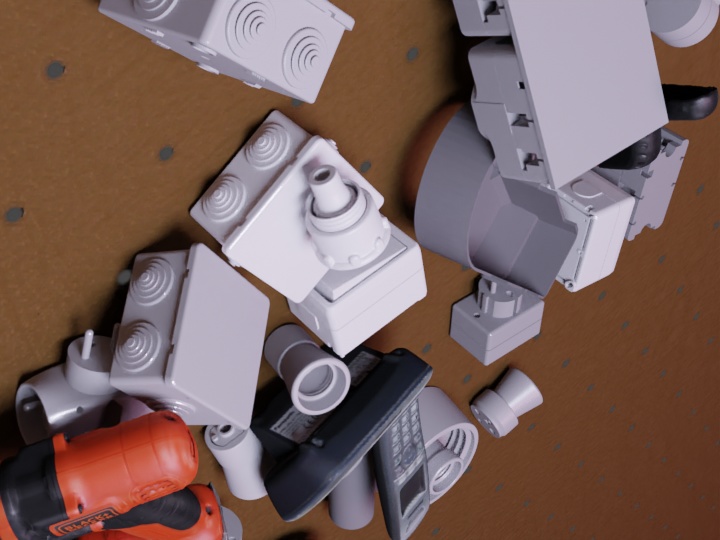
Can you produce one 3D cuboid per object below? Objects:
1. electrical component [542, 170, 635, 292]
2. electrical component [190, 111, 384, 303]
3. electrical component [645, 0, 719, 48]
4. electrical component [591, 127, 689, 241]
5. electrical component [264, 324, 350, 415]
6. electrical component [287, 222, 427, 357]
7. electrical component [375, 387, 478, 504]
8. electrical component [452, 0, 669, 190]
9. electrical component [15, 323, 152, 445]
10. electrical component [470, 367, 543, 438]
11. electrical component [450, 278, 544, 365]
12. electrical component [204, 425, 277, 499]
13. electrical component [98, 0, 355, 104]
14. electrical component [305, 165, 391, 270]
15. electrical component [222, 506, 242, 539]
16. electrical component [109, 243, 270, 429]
[{"bbox_3d":[0.187,-0.031,0.915,0.061,0.062,0.096,-23,137,-33],"label":"electrical component"},{"bbox_3d":[-0.045,-0.039,0.668,0.099,0.048,0.100,-50,145,0],"label":"electrical component"},{"bbox_3d":[0.256,-0.241,0.808,0.074,0.052,0.138,13,111,-52],"label":"electrical component"},{"bbox_3d":[0.235,-0.081,0.927,0.050,0.056,0.089,-22,136,-34],"label":"electrical component"},{"bbox_3d":[-0.040,0.066,0.754,0.044,0.065,0.044,-13,120,-24],"label":"electrical component"},{"bbox_3d":[0.000,0.000,0.741,0.096,0.062,0.061,-36,142,-19],"label":"electrical component"},{"bbox_3d":[0.057,0.165,0.954,0.108,0.060,0.108,-29,140,-28],"label":"electrical component"},{"bbox_3d":[0.117,-0.159,0.671,0.105,0.060,0.186,-30,115,-25],"label":"electrical component"},{"bbox_3d":[-0.159,0.066,0.645,0.077,0.043,0.079,-11,130,-41],"label":"electrical component"},{"bbox_3d":[0.139,0.126,1.023,0.055,0.045,0.045,-39,143,-13],"label":"electrical component"},{"bbox_3d":[0.117,0.028,0.906,0.066,0.047,0.076,-28,139,-28],"label":"electrical component"},{"bbox_3d":[-0.087,0.133,0.787,0.044,0.044,0.065,-39,138,-16],"label":"electrical component"},{"bbox_3d":[-0.067,-0.124,0.526,0.100,0.100,0.048,20,93,-53],"label":"electrical component"},{"bbox_3d":[-0.012,-0.034,0.627,0.048,0.048,0.062,-40,137,-14],"label":"electrical component"},{"bbox_3d":[-0.147,0.208,0.780,0.138,0.052,0.073,-21,136,-35],"label":"electrical component"},{"bbox_3d":[-0.102,0.042,0.648,0.099,0.048,0.099,46,46,-55],"label":"electrical component"}]
